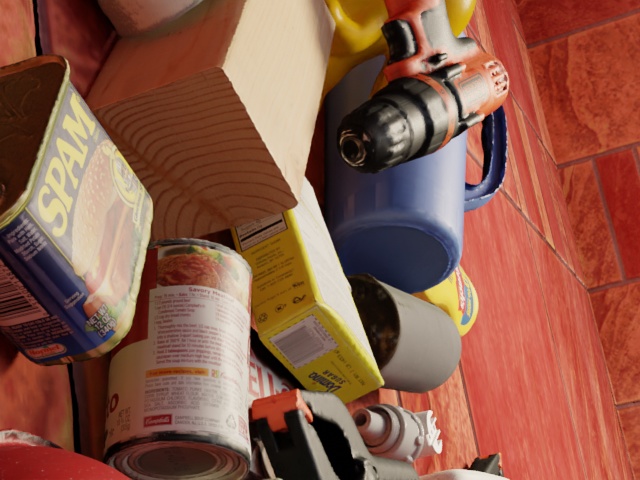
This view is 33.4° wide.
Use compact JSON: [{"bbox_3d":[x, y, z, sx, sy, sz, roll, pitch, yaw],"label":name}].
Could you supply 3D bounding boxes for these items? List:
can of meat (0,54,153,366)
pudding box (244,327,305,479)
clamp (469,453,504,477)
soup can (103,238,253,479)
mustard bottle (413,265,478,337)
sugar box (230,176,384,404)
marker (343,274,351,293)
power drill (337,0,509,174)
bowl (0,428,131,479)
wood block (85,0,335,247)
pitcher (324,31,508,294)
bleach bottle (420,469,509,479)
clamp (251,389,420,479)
[{"bbox_3d":[-0.114,-0.010,0.438,0.102,0.057,0.084,-86,156,-44],"label":"can of meat"},{"bbox_3d":[-0.041,0.098,0.584,0.113,0.039,0.090,53,26,-49],"label":"pudding box"},{"bbox_3d":[0.156,0.283,1.003,0.210,0.036,0.164,-85,151,-43],"label":"clamp"},{"bbox_3d":[-0.065,0.060,0.501,0.068,0.069,0.102,50,31,-51],"label":"soup can"},{"bbox_3d":[0.111,0.046,1.036,0.191,0.058,0.096,47,31,-54],"label":"mustard bottle"},{"bbox_3d":[-0.019,0.008,0.653,0.093,0.048,0.176,54,9,-45],"label":"sugar box"},{"bbox_3d":[-0.005,0.001,0.740,0.020,0.020,0.121,58,4,-39],"label":"marker"},{"bbox_3d":[0.042,-0.144,0.674,0.184,0.057,0.187,-32,104,-52],"label":"power drill"},{"bbox_3d":[-0.086,0.145,0.392,0.162,0.055,0.162,-16,90,-72],"label":"bowl"},{"bbox_3d":[-0.057,-0.101,0.622,0.206,0.090,0.090,-80,148,-51],"label":"wood block"},{"bbox_3d":[0.074,-0.074,0.901,0.145,0.149,0.242,58,27,-45],"label":"pitcher"},{"bbox_3d":[0.124,0.313,0.835,0.102,0.068,0.251,23,53,-46],"label":"bleach bottle"},{"bbox_3d":[0.016,0.146,0.579,0.171,0.039,0.120,47,25,-42],"label":"clamp"}]
